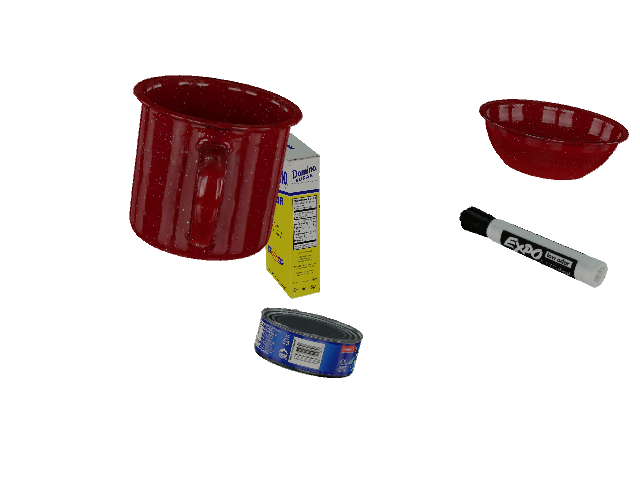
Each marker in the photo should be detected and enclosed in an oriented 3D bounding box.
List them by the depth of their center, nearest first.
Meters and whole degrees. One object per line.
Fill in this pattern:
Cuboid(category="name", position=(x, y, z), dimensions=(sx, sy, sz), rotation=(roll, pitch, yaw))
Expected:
Cuboid(category="marker", position=(0.150, 0.002, 0.769), dimensions=(0.121, 0.020, 0.020), rotation=(27, 18, 39))

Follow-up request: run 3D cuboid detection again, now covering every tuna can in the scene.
Cuboid(category="tuna can", position=(-0.010, 0.084, 0.874), dimensions=(0.086, 0.034, 0.086), rotation=(14, 7, -2))

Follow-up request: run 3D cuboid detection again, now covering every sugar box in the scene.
Cuboid(category="sugar box", position=(-0.035, -0.030, 1.271), dimensions=(0.048, 0.176, 0.093), rotation=(-12, 26, -19))

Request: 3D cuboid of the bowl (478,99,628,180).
Cuboid(category="bowl", position=(0.249, -0.107, 1.165), dimensions=(0.162, 0.055, 0.162), rotation=(6, 23, -3))

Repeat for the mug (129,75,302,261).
Cuboid(category="mug", position=(-0.061, -0.036, 0.587), dimensions=(0.093, 0.081, 0.117), rotation=(7, 22, -10))
